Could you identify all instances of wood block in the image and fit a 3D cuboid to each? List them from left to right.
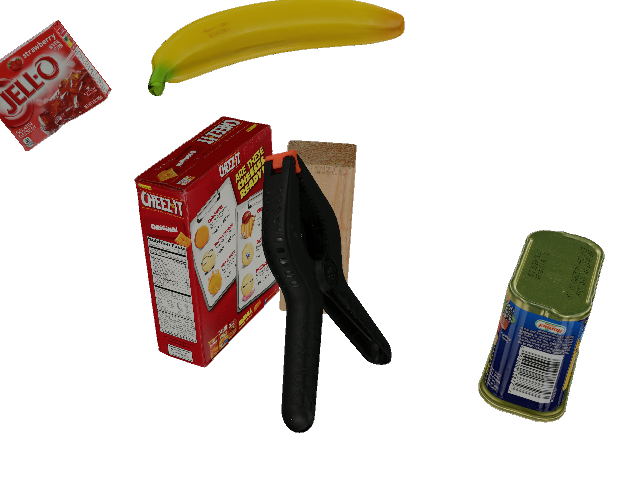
[{"bbox_3d":[-0.004,-0.018,1.392,0.090,0.206,0.091,4,25,0],"label":"wood block"}]

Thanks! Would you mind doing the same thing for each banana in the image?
[{"bbox_3d":[-0.039,-0.141,0.757,0.197,0.037,0.070,-19,52,-20],"label":"banana"}]

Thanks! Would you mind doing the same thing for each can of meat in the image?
[{"bbox_3d":[0.145,0.052,0.693,0.057,0.084,0.102,16,34,13],"label":"can of meat"}]

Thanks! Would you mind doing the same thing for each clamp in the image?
[{"bbox_3d":[-0.001,0.032,0.856,0.036,0.210,0.164,-11,1,29],"label":"clamp"}]

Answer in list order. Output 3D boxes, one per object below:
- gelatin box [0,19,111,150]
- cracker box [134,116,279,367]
[{"bbox_3d":[-0.233,-0.128,0.891,0.089,0.073,0.030,-30,22,12],"label":"gelatin box"},{"bbox_3d":[-0.115,-0.001,1.132,0.072,0.214,0.164,13,35,25],"label":"cracker box"}]
